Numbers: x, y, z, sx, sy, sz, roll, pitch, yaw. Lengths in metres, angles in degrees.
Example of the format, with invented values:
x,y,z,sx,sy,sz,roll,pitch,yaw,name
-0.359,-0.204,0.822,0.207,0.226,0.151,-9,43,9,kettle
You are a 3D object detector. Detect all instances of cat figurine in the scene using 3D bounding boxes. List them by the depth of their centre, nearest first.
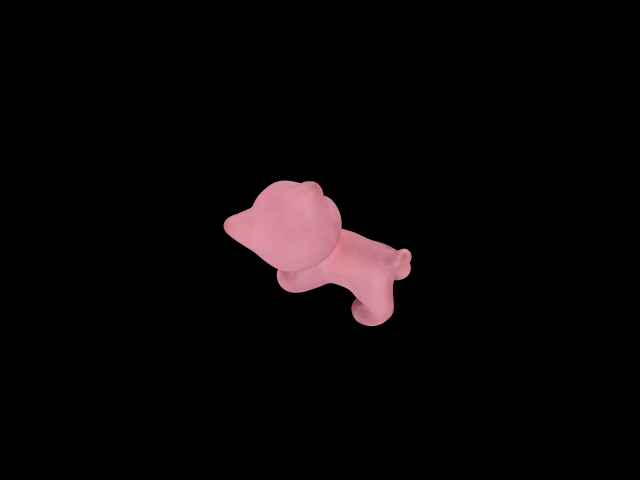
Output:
x,y,z,sx,sy,sz,roll,pitch,yaw,name
0.004,0.001,0.400,0.127,0.118,0.067,19,70,7,cat figurine
